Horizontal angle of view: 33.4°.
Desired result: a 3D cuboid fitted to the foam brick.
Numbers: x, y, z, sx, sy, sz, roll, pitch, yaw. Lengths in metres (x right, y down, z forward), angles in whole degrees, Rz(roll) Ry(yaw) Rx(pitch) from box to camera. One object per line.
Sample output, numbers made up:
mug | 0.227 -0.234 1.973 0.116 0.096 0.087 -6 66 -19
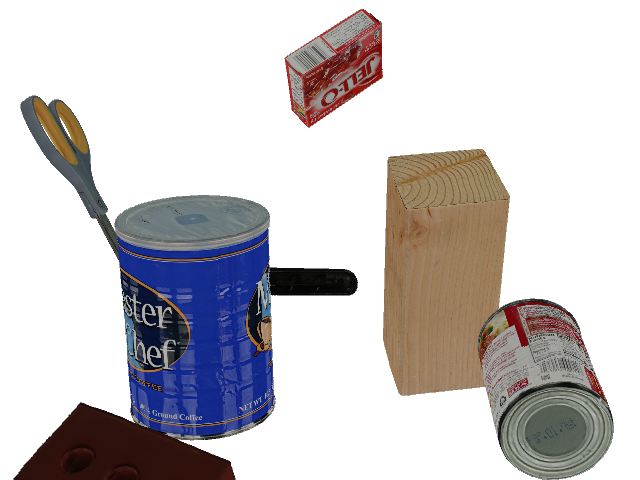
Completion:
foam brick | -0.078 0.112 0.436 0.078 0.051 0.053 16 43 22

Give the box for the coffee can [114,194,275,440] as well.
coffee can | -0.084 0.050 0.730 0.103 0.140 0.103 -1 19 0

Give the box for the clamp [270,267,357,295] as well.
clamp | -0.091 0.045 1.041 0.210 0.036 0.164 11 20 44

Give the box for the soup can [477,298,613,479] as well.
soup can | 0.136 0.089 0.654 0.068 0.068 0.102 0 25 1

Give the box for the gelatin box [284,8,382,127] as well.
gelatin box | 0.014 -0.150 0.934 0.089 0.030 0.073 -35 -26 -16

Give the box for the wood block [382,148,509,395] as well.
wood block | 0.109 0.031 0.967 0.090 0.206 0.090 -5 34 -6

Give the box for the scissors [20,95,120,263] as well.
scissors | -0.200 -0.045 0.946 0.016 0.201 0.096 -25 23 11
